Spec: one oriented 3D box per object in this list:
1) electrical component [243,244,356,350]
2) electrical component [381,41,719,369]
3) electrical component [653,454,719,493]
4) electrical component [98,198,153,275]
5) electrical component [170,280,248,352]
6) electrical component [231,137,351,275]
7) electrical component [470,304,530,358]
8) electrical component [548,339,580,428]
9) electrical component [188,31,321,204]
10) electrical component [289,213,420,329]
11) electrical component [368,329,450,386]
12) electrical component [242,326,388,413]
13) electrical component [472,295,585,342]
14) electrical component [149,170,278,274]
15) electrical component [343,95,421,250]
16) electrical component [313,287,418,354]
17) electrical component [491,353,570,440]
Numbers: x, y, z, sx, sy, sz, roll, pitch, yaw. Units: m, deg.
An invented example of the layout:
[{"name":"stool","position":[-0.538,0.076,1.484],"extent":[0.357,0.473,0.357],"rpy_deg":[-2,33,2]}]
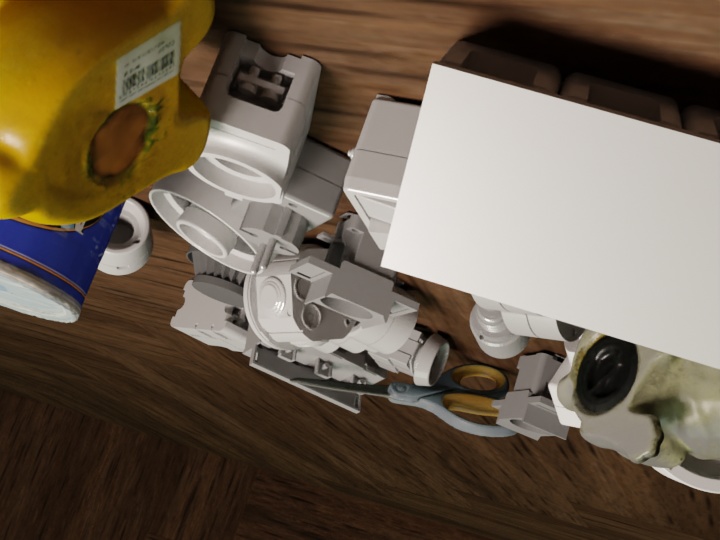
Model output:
[{"name":"electrical component","position":[-0.042,0.019,0.798],"extent":[0.051,0.080,0.080],"rpy_deg":[-5,152,44]},{"name":"electrical component","position":[0.096,-0.030,0.447],"extent":[0.150,0.089,0.061],"rpy_deg":[17,-156,7]},{"name":"electrical component","position":[0.218,0.086,0.677],"extent":[0.108,0.108,0.060],"rpy_deg":[18,170,5]},{"name":"electrical component","position":[-0.192,-0.029,0.854],"extent":[0.055,0.055,0.047],"rpy_deg":[20,160,-5]},{"name":"electrical component","position":[-0.127,0.044,1.025],"extent":[0.089,0.050,0.056],"rpy_deg":[1,156,48]},{"name":"electrical component","position":[-0.047,-0.033,0.632],"extent":[0.047,0.076,0.066],"rpy_deg":[24,163,-17]},{"name":"electrical component","position":[0.097,0.035,0.758],"extent":[0.040,0.040,0.078],"rpy_deg":[13,163,20]},{"name":"electrical component","position":[0.163,0.061,0.741],"extent":[0.047,0.065,0.076],"rpy_deg":[6,131,39]},{"name":"electrical component","position":[-0.055,-0.072,0.553],"extent":[0.050,0.055,0.089],"rpy_deg":[20,164,-2]},{"name":"electrical component","position":[0.000,0.000,0.712],"extent":[0.081,0.063,0.042],"rpy_deg":[24,165,-17]},{"name":"electrical component","position":[0.044,0.071,0.933],"extent":[0.055,0.048,0.066],"rpy_deg":[21,166,22]},{"name":"electrical component","position":[-0.037,0.069,0.979],"extent":[0.121,0.078,0.063],"rpy_deg":[28,140,-29]},{"name":"electrical component","position":[0.105,0.000,0.613],"extent":[0.074,0.052,0.138],"rpy_deg":[6,159,37]},{"name":"electrical component","position":[-0.086,-0.044,0.710],"extent":[0.099,0.064,0.099],"rpy_deg":[29,161,11]},{"name":"electrical component","position":[0.035,-0.042,0.539],"extent":[0.096,0.061,0.061],"rpy_deg":[13,163,20]},{"name":"electrical component","position":[0.003,0.043,0.870],"extent":[0.074,0.052,0.138],"rpy_deg":[28,162,-29]},{"name":"electrical component","position":[0.148,0.103,0.883],"extent":[0.042,0.063,0.081],"rpy_deg":[23,164,-17]}]
